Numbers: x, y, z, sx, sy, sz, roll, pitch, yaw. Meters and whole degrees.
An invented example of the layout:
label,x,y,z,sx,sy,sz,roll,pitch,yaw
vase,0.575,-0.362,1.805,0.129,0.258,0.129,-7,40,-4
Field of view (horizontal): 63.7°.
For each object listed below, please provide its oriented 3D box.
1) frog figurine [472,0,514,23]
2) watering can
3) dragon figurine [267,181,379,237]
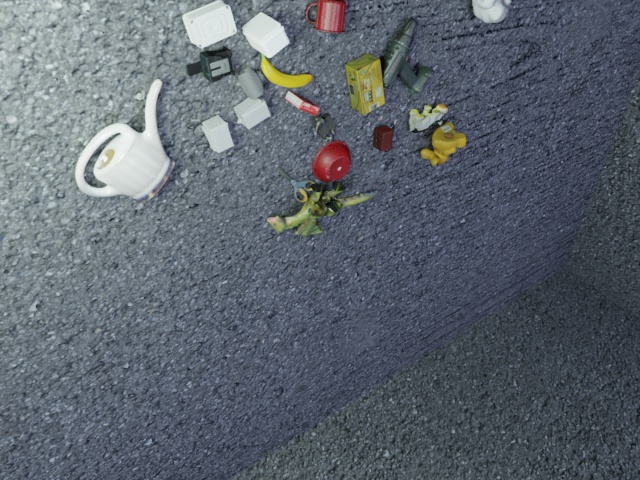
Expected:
label,x,y,z,sx,sy,sz,roll,pitch,yaw
frog figurine,0.567,-0.800,1.748,0.161,0.138,0.120,-29,170,-46
watering can,-0.468,-0.233,1.340,0.347,0.106,0.221,-47,141,1
dragon figurine,0.006,-0.094,1.870,0.412,0.124,0.238,-7,153,-31
